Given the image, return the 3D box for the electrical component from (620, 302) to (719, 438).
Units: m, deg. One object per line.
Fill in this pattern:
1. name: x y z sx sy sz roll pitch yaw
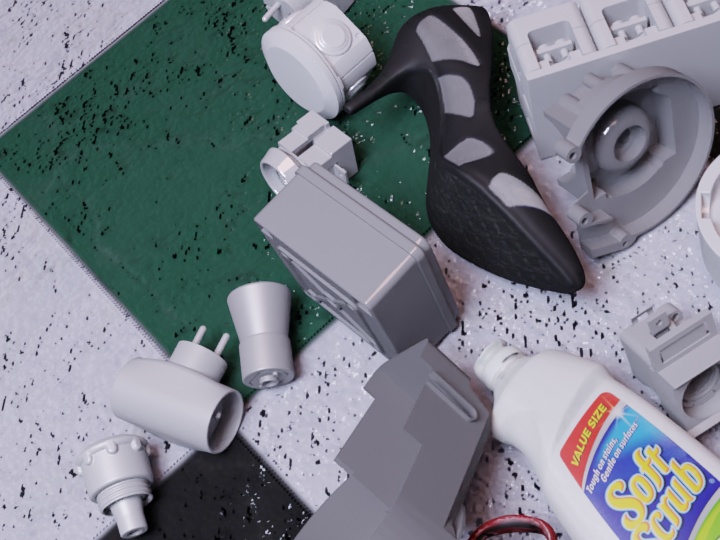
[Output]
1. electrical component: 0.188 0.056 0.628 0.042 0.081 0.063 -31 35 -4

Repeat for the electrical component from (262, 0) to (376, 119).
1. electrical component: -0.031 -0.158 0.808 0.080 0.080 0.051 35 69 30

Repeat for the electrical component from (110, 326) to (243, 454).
1. electrical component: -0.113 0.074 0.715 0.077 0.043 0.079 16 66 23

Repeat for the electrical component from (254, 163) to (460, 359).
1. electrical component: 0.000 0.000 0.689 0.109 0.108 0.056 37 78 30

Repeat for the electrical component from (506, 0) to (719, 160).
1. electrical component: 0.183 -0.146 0.734 0.150 0.089 0.061 -17 57 6

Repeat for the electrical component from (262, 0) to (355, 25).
1. electrical component: -0.051 -0.218 0.856 0.047 0.065 0.076 29 71 28

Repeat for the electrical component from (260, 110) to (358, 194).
1. electrical component: -0.039 -0.078 0.783 0.055 0.048 0.066 -40 58 -18

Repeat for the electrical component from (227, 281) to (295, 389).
1. electrical component: -0.064 0.046 0.720 0.044 0.044 0.065 -13 62 8

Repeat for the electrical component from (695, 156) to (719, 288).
1. electrical component: 0.261 -0.024 0.658 0.108 0.060 0.108 -7 59 12

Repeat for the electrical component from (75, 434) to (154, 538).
1. electrical component: -0.152 0.139 0.688 0.048 0.048 0.062 -24 64 1
